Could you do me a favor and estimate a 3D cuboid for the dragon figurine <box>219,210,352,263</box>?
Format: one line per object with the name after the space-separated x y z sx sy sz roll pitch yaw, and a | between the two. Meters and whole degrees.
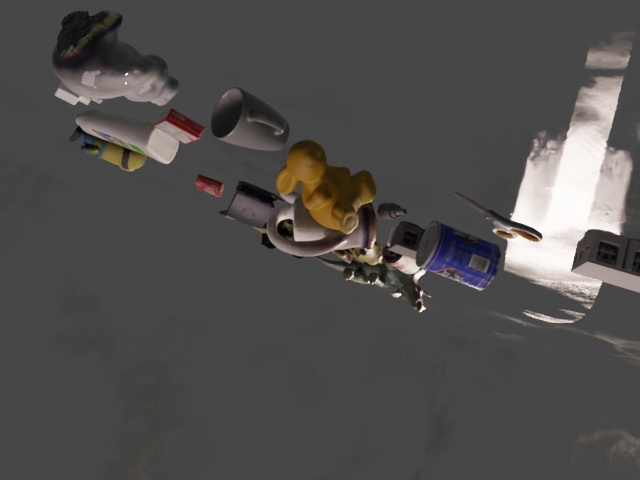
-0.092 -0.017 1.585 0.411 0.122 0.242 21 178 6 | dragon figurine

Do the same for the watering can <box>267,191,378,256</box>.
0.003 -0.054 1.083 0.224 0.102 0.354 -1 -155 -2 | watering can

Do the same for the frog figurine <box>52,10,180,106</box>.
-0.284 -0.232 0.726 0.137 0.125 0.156 -6 147 23 | frog figurine
